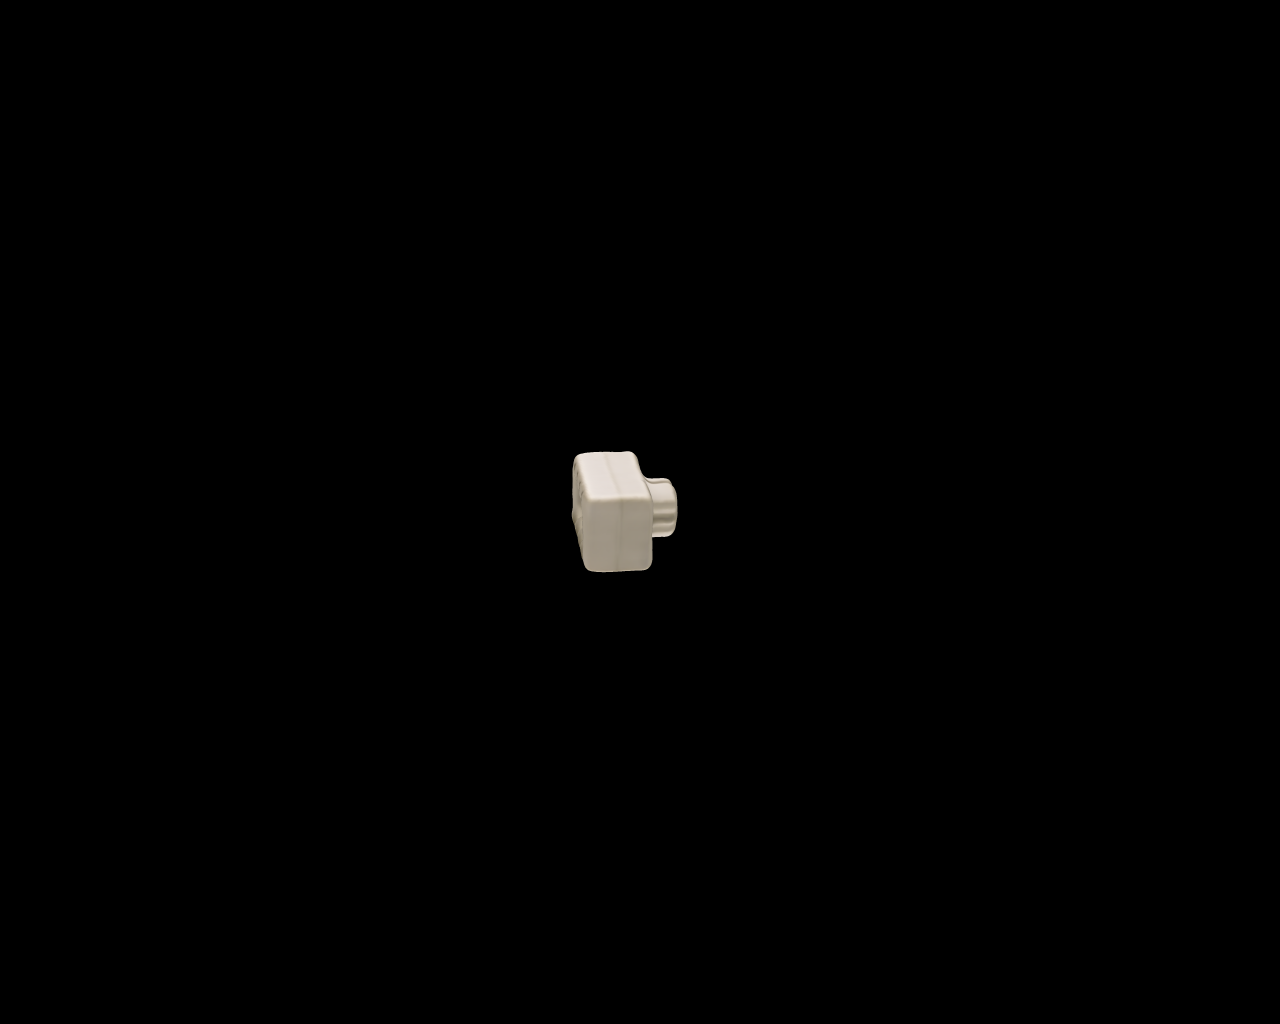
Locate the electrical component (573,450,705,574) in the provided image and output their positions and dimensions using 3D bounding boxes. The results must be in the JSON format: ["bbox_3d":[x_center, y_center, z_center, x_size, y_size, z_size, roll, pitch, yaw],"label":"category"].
[{"bbox_3d":[0.001,-0.003,0.650,0.076,0.047,0.083,-3,22,-7],"label":"electrical component"}]
